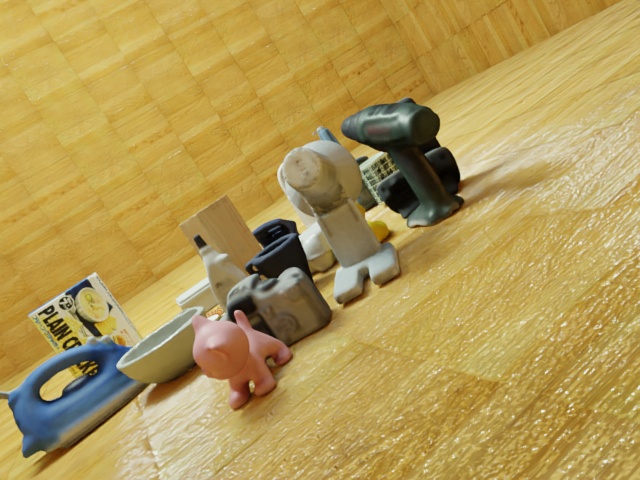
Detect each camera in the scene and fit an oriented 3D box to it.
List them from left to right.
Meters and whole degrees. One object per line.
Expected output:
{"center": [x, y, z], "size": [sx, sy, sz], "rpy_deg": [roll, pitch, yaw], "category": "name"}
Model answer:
{"center": [-0.065, 0.086, 0.804], "size": [0.143, 0.101, 0.137], "rpy_deg": [-30, 10, 13], "category": "camera"}

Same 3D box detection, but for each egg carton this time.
{"center": [0.010, 0.004, 1.072], "size": [0.107, 0.069, 0.151], "rpy_deg": [-22, 14, 48], "category": "egg carton"}

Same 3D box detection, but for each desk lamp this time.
{"center": [0.023, -0.044, 0.836], "size": [0.118, 0.213, 0.203], "rpy_deg": [-31, 10, 10], "category": "desk lamp"}

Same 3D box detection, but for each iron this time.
{"center": [-0.412, 0.246, 0.987], "size": [0.259, 0.141, 0.118], "rpy_deg": [-37, 11, -27], "category": "iron"}

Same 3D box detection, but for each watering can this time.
{"center": [-0.028, -0.118, 1.425], "size": [0.101, 0.194, 0.172], "rpy_deg": [-38, 11, -29], "category": "watering can"}

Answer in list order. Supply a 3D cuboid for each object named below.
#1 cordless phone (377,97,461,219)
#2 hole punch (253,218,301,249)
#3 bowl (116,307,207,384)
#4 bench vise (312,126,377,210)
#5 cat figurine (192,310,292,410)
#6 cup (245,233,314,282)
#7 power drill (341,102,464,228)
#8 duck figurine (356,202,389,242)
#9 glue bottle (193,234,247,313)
{"center": [0.152, -0.145, 1.016], "size": [0.147, 0.185, 0.094], "rpy_deg": [-31, 10, 11], "category": "cordless phone"}
{"center": [-0.116, -0.013, 1.492], "size": [0.108, 0.091, 0.101], "rpy_deg": [-28, 11, 22], "category": "hole punch"}
{"center": [-0.246, 0.187, 0.955], "size": [0.167, 0.075, 0.167], "rpy_deg": [-31, 10, 6], "category": "bowl"}
{"center": [0.070, -0.182, 1.358], "size": [0.122, 0.220, 0.207], "rpy_deg": [-35, 10, -16], "category": "bench vise"}
{"center": [-0.101, 0.126, 0.668], "size": [0.067, 0.118, 0.128], "rpy_deg": [-29, 10, 19], "category": "cat figurine"}
{"center": [-0.065, 0.055, 0.979], "size": [0.117, 0.095, 0.092], "rpy_deg": [-28, 11, 26], "category": "cup"}
{"center": [0.131, -0.126, 0.915], "size": [0.076, 0.208, 0.229], "rpy_deg": [-36, 10, -19], "category": "power drill"}
{"center": [0.068, -0.030, 1.003], "size": [0.077, 0.086, 0.104], "rpy_deg": [-35, 10, -14], "category": "duck figurine"}
{"center": [-0.190, 0.062, 1.102], "size": [0.078, 0.173, 0.037], "rpy_deg": [-29, 11, 19], "category": "glue bottle"}
